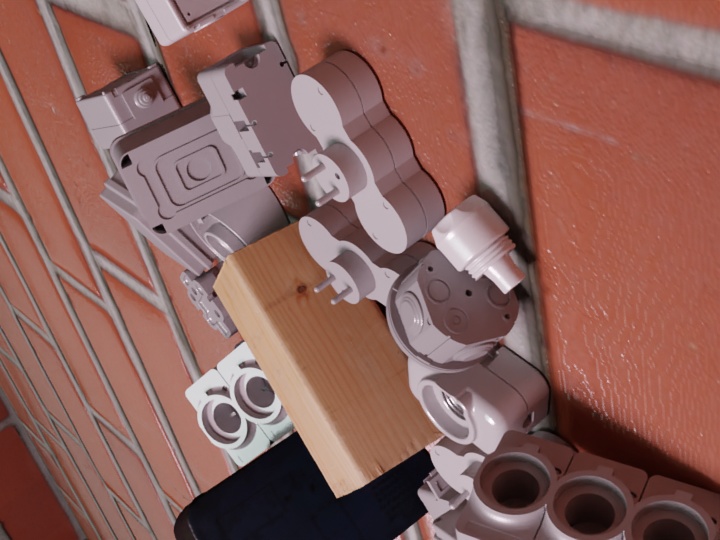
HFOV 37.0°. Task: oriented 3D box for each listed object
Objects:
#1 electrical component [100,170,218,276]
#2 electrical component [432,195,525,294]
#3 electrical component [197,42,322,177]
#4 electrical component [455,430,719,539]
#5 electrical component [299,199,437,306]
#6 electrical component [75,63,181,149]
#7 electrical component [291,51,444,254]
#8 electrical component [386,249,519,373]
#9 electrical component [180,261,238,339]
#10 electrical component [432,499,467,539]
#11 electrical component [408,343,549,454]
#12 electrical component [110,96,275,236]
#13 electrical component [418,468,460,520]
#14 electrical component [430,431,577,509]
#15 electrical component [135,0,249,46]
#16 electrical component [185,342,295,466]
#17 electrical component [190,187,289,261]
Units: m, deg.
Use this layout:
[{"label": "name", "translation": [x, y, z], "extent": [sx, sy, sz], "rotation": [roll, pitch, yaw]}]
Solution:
[{"label": "electrical component", "translation": [-0.181, -0.053, 1.017], "extent": [0.078, 0.057, 0.113], "rotation": [30, 168, 41]}, {"label": "electrical component", "translation": [0.079, -0.013, 0.685], "extent": [0.062, 0.043, 0.043], "rotation": [49, 154, 7]}, {"label": "electrical component", "translation": [-0.076, -0.119, 0.809], "extent": [0.056, 0.050, 0.089], "rotation": [7, 128, 57]}, {"label": "electrical component", "translation": [0.147, 0.169, 0.690], "extent": [0.150, 0.089, 0.061], "rotation": [14, 137, 26]}, {"label": "electrical component", "translation": [0.000, 0.000, 0.799], "extent": [0.138, 0.074, 0.052], "rotation": [34, 148, 36]}, {"label": "electrical component", "translation": [-0.207, -0.146, 0.986], "extent": [0.096, 0.062, 0.061], "rotation": [6, 127, 57]}, {"label": "electrical component", "translation": [-0.007, -0.070, 0.724], "extent": [0.138, 0.074, 0.052], "rotation": [60, 154, -12]}, {"label": "electrical component", "translation": [0.062, 0.024, 0.719], "extent": [0.080, 0.080, 0.051], "rotation": [51, 149, 6]}, {"label": "electrical component", "translation": [-0.131, 0.020, 1.066], "extent": [0.078, 0.057, 0.058], "rotation": [52, 154, 4]}, {"label": "electrical component", "translation": [0.114, 0.217, 0.844], "extent": [0.057, 0.078, 0.113], "rotation": [64, 166, -9]}, {"label": "electrical component", "translation": [0.082, 0.087, 0.783], "extent": [0.095, 0.059, 0.053], "rotation": [36, 149, 33]}, {"label": "electrical component", "translation": [-0.135, -0.089, 0.869], "extent": [0.078, 0.113, 0.057], "rotation": [68, 170, -27]}, {"label": "electrical component", "translation": [0.087, 0.202, 0.940], "extent": [0.081, 0.042, 0.064], "rotation": [60, 157, -12]}, {"label": "electrical component", "translation": [0.099, 0.159, 0.820], "extent": [0.138, 0.074, 0.052], "rotation": [0, 123, 57]}, {"label": "electrical component", "translation": [-0.135, -0.218, 0.773], "extent": [0.061, 0.062, 0.096], "rotation": [-3, 119, 60]}, {"label": "electrical component", "translation": [-0.081, 0.105, 0.996], "extent": [0.150, 0.062, 0.089], "rotation": [-39, 87, 31]}, {"label": "electrical component", "translation": [-0.106, -0.042, 0.967], "extent": [0.099, 0.064, 0.099], "rotation": [35, 159, 15]}]
